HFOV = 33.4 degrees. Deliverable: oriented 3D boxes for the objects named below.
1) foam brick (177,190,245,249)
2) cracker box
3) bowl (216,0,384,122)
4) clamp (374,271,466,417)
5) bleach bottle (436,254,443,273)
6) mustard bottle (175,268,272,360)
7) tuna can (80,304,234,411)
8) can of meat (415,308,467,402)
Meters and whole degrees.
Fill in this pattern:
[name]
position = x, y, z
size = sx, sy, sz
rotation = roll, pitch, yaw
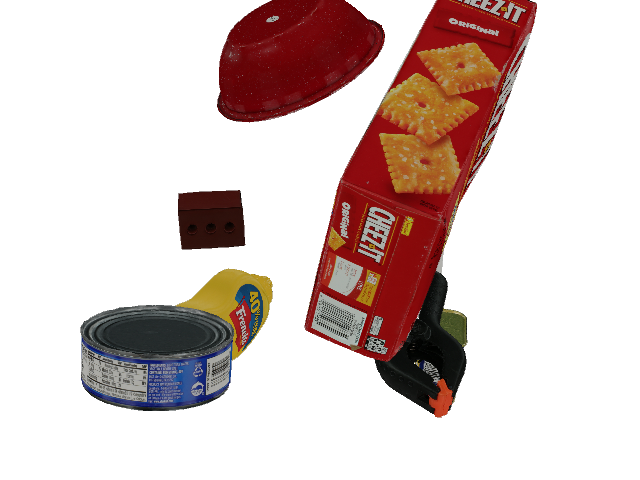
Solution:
[foam brick]
position = -0.131, -0.025, 1.272
size = 0.078, 0.053, 0.051
rotation = -4, 28, -4
[cracker box]
position = 0.069, -0.048, 0.716
size = 0.072, 0.213, 0.164
rotation = 23, -37, 8
[bowl]
position = -0.029, -0.171, 0.927
size = 0.162, 0.055, 0.162
rotation = -20, 31, 13
[clamp]
position = 0.088, 0.084, 0.951
size = 0.120, 0.039, 0.172
rotation = -18, 44, -17
[bleach bottle]
position = 0.096, -0.073, 1.207
size = 0.102, 0.251, 0.068
rotation = -7, 21, -24
[mustard bottle]
position = -0.102, 0.083, 1.101
size = 0.058, 0.096, 0.191
rotation = 12, 28, 22
[tuna can]
position = -0.092, 0.065, 0.604
size = 0.086, 0.034, 0.086
rotation = 4, 14, -1
[can of meat]
position = 0.144, 0.141, 1.295
size = 0.057, 0.084, 0.102
rotation = 8, 21, 4
